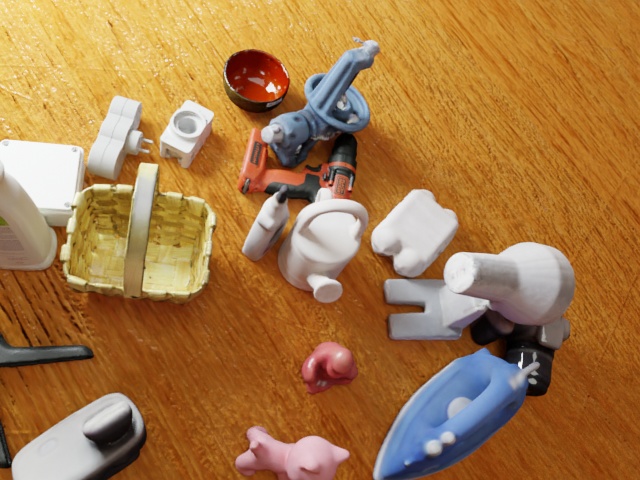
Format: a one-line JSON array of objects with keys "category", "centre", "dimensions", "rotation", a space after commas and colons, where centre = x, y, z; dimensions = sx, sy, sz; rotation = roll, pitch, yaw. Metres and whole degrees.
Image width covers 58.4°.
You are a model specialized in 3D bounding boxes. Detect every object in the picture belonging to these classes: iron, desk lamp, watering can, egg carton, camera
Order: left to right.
[{"category": "watering can", "centre": [0.010, 0.003, 0.817], "dimensions": [0.101, 0.194, 0.173], "rotation": [-15, 71, -22]}, {"category": "egg carton", "centre": [0.157, -0.011, 0.940], "dimensions": [0.107, 0.069, 0.150], "rotation": [42, 61, 5]}, {"category": "iron", "centre": [0.193, 0.248, 0.791], "dimensions": [0.259, 0.141, 0.118], "rotation": [-31, 78, -27]}, {"category": "desk lamp", "centre": [0.227, 0.078, 0.839], "dimensions": [0.203, 0.213, 0.118], "rotation": [1, 66, -16]}, {"category": "camera", "centre": [0.317, 0.163, 0.892], "dimensions": [0.143, 0.100, 0.137], "rotation": [20, 62, -7]}]

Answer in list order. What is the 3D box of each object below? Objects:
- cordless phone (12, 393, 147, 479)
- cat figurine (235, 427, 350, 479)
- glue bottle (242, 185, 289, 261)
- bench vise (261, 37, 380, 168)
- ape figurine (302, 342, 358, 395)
[{"category": "cordless phone", "centre": [-0.268, 0.227, 0.634], "dimensions": [0.148, 0.185, 0.094], "rotation": [-35, 79, -27]}, {"category": "cat figurine", "centre": [-0.034, 0.276, 0.722], "dimensions": [0.128, 0.117, 0.067], "rotation": [20, 62, -7]}, {"category": "glue bottle", "centre": [-0.069, -0.032, 0.821], "dimensions": [0.037, 0.173, 0.078], "rotation": [34, 61, 1]}, {"category": "bench vise", "centre": [0.014, -0.207, 0.900], "dimensions": [0.121, 0.219, 0.208], "rotation": [38, 61, 3]}, {"category": "ape figurine", "centre": [0.019, 0.175, 0.799], "dimensions": [0.078, 0.092, 0.076], "rotation": [20, 62, -7]}]
